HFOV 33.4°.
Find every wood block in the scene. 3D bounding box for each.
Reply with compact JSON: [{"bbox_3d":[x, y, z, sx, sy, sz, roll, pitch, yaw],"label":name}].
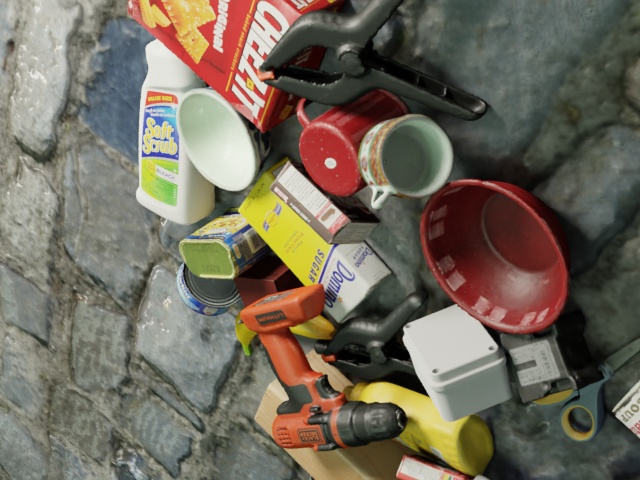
[{"bbox_3d":[0.028,0.247,1.314,0.206,0.090,0.091,42,141,16],"label":"wood block"}]

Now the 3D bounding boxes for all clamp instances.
[{"bbox_3d":[0.080,0.126,1.187,0.172,0.039,0.120,-21,101,44],"label":"clamp"},{"bbox_3d":[0.036,-0.176,0.952,0.210,0.036,0.164,2,129,25],"label":"clamp"}]

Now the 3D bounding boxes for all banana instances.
[{"bbox_3d":[-0.055,0.104,1.341,0.069,0.037,0.198,45,149,-20],"label":"banana"}]

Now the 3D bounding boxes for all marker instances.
[{"bbox_3d":[0.037,0.135,1.272,0.121,0.020,0.020,5,122,46],"label":"marker"}]

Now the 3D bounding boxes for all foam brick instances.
[{"bbox_3d":[-0.056,0.055,1.283,0.078,0.052,0.051,5,124,46],"label":"foam brick"}]

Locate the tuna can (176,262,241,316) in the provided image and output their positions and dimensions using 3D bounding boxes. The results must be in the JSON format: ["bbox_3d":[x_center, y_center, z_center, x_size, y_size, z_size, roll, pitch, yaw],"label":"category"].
[{"bbox_3d":[-0.136,0.051,1.342,0.086,0.086,0.034,50,145,5],"label":"tuna can"}]

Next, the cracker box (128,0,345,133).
[{"bbox_3d":[-0.093,-0.236,1.076,0.214,0.072,0.164,42,142,14],"label":"cracker box"}]

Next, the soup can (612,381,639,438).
[{"bbox_3d":[0.320,0.164,0.945,0.102,0.068,0.069,44,143,15],"label":"soup can"}]

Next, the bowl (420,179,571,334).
[{"bbox_3d":[0.173,0.005,0.989,0.162,0.055,0.162,28,137,30],"label":"bowl"}]

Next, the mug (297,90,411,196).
[{"bbox_3d":[0.026,-0.103,1.042,0.117,0.081,0.093,46,143,11],"label":"mug"}]

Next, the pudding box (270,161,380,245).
[{"bbox_3d":[0.007,-0.037,1.098,0.090,0.113,0.039,43,105,13],"label":"pudding box"}]

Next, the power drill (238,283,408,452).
[{"bbox_3d":[-0.002,0.147,1.193,0.185,0.057,0.187,-14,98,39],"label":"power drill"}]

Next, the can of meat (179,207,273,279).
[{"bbox_3d":[-0.106,0.004,1.272,0.102,0.083,0.057,-1,117,48],"label":"can of meat"}]

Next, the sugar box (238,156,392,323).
[{"bbox_3d":[-0.008,0.002,1.194,0.176,0.048,0.093,50,144,8],"label":"sugar box"}]

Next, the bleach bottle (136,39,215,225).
[{"bbox_3d":[-0.173,-0.143,1.249,0.103,0.068,0.251,28,134,30],"label":"bleach bottle"}]

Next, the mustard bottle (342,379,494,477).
[{"bbox_3d":[0.101,0.204,1.221,0.192,0.058,0.096,16,153,40],"label":"mustard bottle"}]

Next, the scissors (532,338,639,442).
[{"bbox_3d":[0.275,0.142,1.018,0.202,0.016,0.096,-26,95,54],"label":"scissors"}]

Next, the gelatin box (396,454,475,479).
[{"bbox_3d":[0.134,0.268,1.204,0.073,0.030,0.089,18,174,22],"label":"gelatin box"}]
